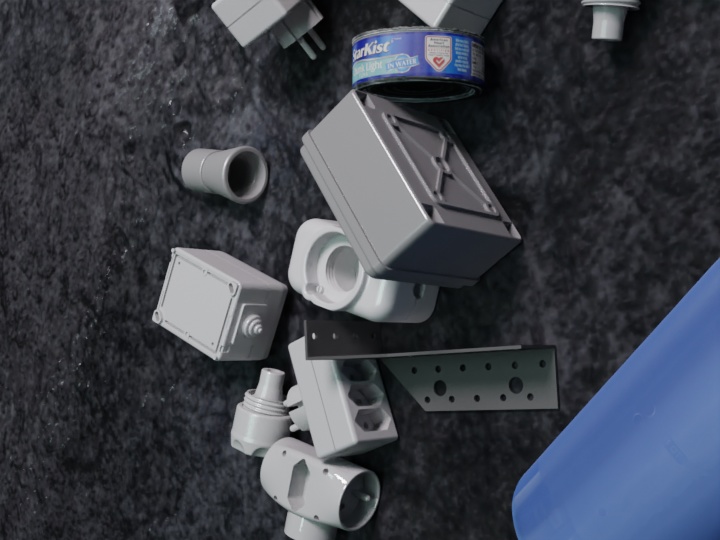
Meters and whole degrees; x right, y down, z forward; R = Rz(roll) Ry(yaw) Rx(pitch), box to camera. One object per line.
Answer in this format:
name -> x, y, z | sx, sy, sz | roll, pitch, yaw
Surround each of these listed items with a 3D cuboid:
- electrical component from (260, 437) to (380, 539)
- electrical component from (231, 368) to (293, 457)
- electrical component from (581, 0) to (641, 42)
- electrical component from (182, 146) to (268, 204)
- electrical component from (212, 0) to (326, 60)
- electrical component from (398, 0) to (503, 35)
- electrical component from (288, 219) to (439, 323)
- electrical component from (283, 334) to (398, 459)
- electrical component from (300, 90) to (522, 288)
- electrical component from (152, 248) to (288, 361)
electrical component -> -0.032, 0.167, 0.755 | 0.077, 0.043, 0.079 | 15, 96, 40
electrical component -> -0.070, 0.104, 0.792 | 0.043, 0.043, 0.062 | 16, 96, 40
electrical component -> 0.147, -0.165, 0.627 | 0.048, 0.048, 0.062 | 12, 102, 40
electrical component -> -0.109, -0.076, 0.840 | 0.065, 0.044, 0.044 | 11, 94, 45
electrical component -> -0.052, -0.187, 0.783 | 0.047, 0.083, 0.075 | -29, 107, 35
electrical component -> 0.062, -0.200, 0.698 | 0.065, 0.047, 0.076 | 48, 117, 32
electrical component -> 0.000, 0.000, 0.729 | 0.095, 0.059, 0.053 | 19, 99, 39
electrical component -> -0.025, 0.091, 0.753 | 0.076, 0.047, 0.083 | -29, 69, 36
electrical component -> 0.032, -0.048, 0.674 | 0.056, 0.109, 0.108 | -42, 62, 27
electrical component -> -0.099, 0.028, 0.810 | 0.096, 0.061, 0.061 | 26, 104, 38
